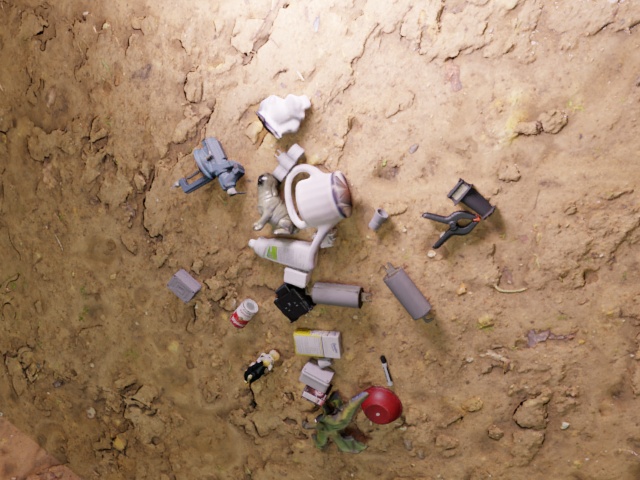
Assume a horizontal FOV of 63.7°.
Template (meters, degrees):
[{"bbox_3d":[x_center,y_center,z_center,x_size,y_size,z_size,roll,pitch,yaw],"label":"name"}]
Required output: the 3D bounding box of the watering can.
[{"bbox_3d":[0.005,-0.084,1.660,0.223,0.105,0.347,-14,91,25],"label":"watering can"}]

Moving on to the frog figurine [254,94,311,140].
[{"bbox_3d":[-0.110,-0.402,1.614,0.160,0.122,0.138,-41,83,-6],"label":"frog figurine"}]

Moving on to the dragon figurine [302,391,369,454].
[{"bbox_3d":[0.091,0.710,1.954,0.405,0.125,0.241,-30,106,36],"label":"dragon figurine"}]
